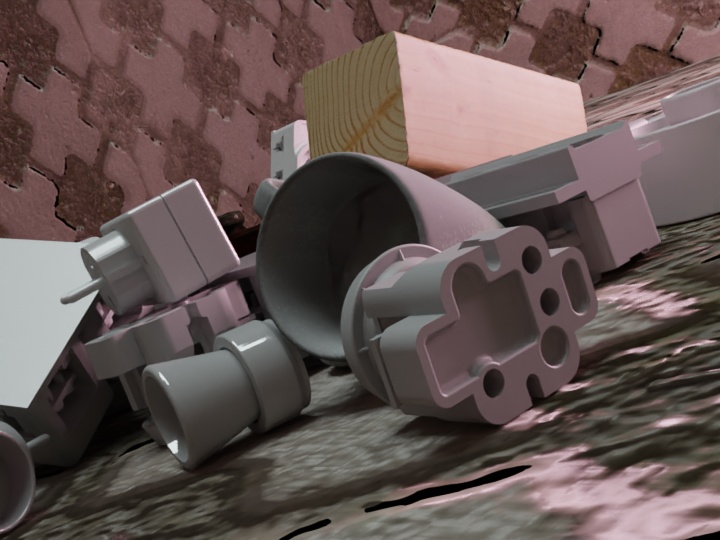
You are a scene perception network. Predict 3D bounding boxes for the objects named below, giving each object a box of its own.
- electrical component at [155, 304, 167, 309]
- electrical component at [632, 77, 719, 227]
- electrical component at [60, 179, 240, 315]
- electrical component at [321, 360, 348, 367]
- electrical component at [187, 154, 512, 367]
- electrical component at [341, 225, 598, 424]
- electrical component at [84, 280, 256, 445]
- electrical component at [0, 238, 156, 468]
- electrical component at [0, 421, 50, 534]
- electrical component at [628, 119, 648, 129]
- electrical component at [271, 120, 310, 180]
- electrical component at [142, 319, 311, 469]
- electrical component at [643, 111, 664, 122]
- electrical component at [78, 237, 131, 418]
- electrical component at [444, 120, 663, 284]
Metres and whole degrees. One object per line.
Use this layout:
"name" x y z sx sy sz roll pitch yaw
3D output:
"electrical component" -0.143 0.043 0.750 0.078 0.057 0.058 -22 6 -10
"electrical component" 0.191 -0.071 0.579 0.108 0.060 0.108 -21 6 2
"electrical component" -0.110 -0.003 0.522 0.077 0.047 0.066 -31 9 -23
"electrical component" -0.005 0.012 0.513 0.048 0.062 0.048 -21 6 2
"electrical component" 0.000 0.000 0.615 0.186 0.060 0.105 -25 7 -35
"electrical component" 0.030 0.018 0.354 0.078 0.058 0.057 -25 11 -35
"electrical component" -0.082 0.046 0.505 0.078 0.057 0.058 -26 7 -38
"electrical component" -0.216 0.041 0.583 0.186 0.060 0.105 4 48 22
"electrical component" -0.172 0.091 0.476 0.077 0.043 0.079 -17 7 33
"electrical component" 0.139 -0.056 0.685 0.056 0.050 0.089 -26 7 -40
"electrical component" -0.002 -0.082 0.989 0.150 0.089 0.062 3 -5 -27
"electrical component" -0.054 0.049 0.436 0.055 0.045 0.045 -24 6 -26
"electrical component" 0.216 -0.091 0.762 0.077 0.043 0.079 -19 6 27
"electrical component" -0.234 0.058 0.662 0.186 0.060 0.105 -22 43 -3
"electrical component" 0.082 -0.024 0.529 0.079 0.063 0.121 -26 7 -36
